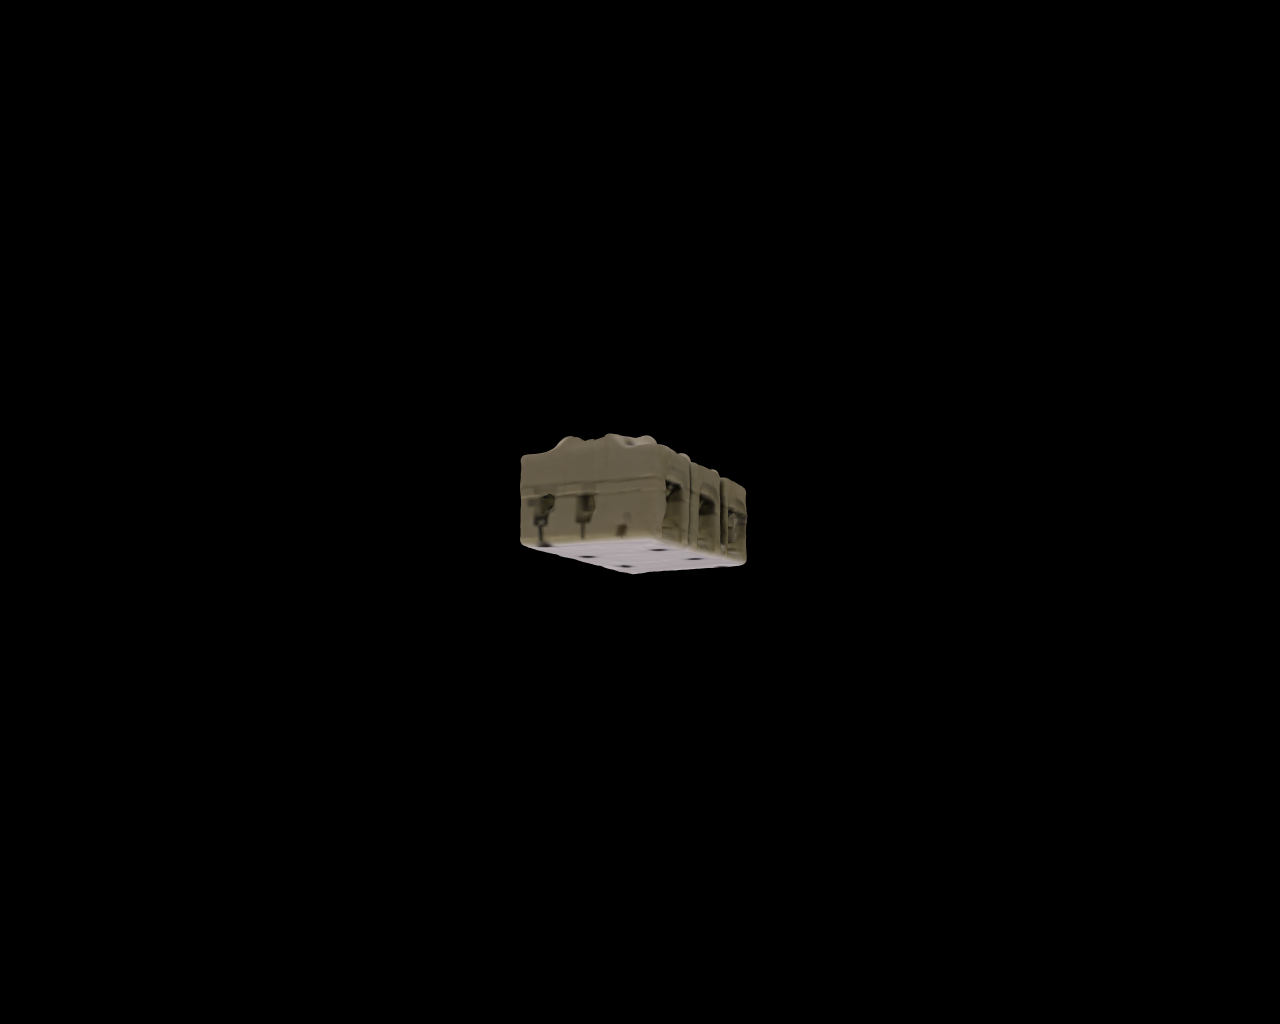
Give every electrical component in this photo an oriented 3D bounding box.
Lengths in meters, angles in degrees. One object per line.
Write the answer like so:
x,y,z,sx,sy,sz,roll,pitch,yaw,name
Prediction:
0.001,-0.003,0.650,0.089,0.061,0.150,-4,-10,23,electrical component
